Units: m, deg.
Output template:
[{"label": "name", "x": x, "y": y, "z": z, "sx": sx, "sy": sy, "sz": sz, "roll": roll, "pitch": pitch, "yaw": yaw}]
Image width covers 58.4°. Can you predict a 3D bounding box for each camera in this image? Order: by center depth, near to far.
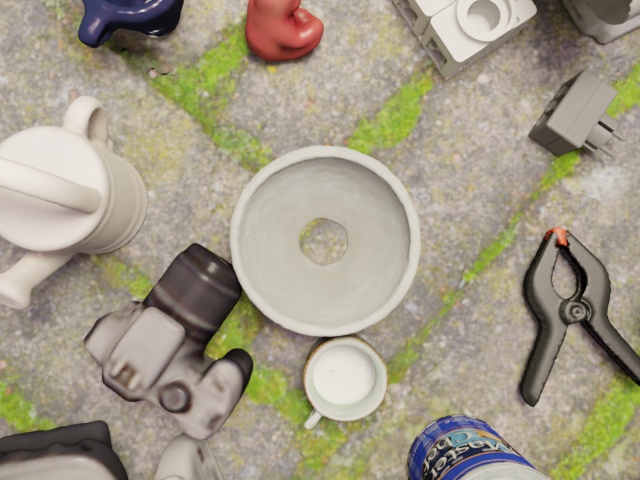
[{"label": "camera", "x": -0.115, "y": 0.082, "z": 0.507, "sx": 0.143, "sy": 0.100, "sz": 0.137, "roll": 35, "pitch": 88, "yaw": 0}]

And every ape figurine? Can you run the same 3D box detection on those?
[{"label": "ape figurine", "x": -0.037, "y": -0.208, "z": 0.523, "sx": 0.076, "sy": 0.092, "sz": 0.078, "roll": -32, "pitch": 89, "yaw": -2}]

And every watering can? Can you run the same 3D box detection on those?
[{"label": "watering can", "x": -0.216, "y": -0.032, "z": 0.462, "sx": 0.101, "sy": 0.194, "sz": 0.173, "roll": -3, "pitch": 88, "yaw": -1}]

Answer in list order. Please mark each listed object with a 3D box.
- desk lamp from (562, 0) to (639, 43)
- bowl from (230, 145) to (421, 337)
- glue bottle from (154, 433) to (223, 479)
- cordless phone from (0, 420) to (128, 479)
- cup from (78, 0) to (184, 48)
[{"label": "desk lamp", "x": 0.276, "y": -0.254, "z": 0.472, "sx": 0.203, "sy": 0.213, "sz": 0.118, "roll": -28, "pitch": 89, "yaw": -2}, {"label": "bowl", "x": 0.005, "y": 0.002, "z": 0.526, "sx": 0.167, "sy": 0.074, "sz": 0.167, "roll": 0, "pitch": 88, "yaw": -1}, {"label": "glue bottle", "x": -0.115, "y": 0.216, "z": 0.467, "sx": 0.037, "sy": 0.173, "sz": 0.078, "roll": -21, "pitch": 88, "yaw": -2}, {"label": "cordless phone", "x": -0.248, "y": 0.219, "z": 0.458, "sx": 0.147, "sy": 0.185, "sz": 0.094, "roll": -14, "pitch": 88, "yaw": -2}, {"label": "cup", "x": -0.167, "y": -0.214, "z": 0.519, "sx": 0.091, "sy": 0.095, "sz": 0.118, "roll": 32, "pitch": 88, "yaw": 0}]
